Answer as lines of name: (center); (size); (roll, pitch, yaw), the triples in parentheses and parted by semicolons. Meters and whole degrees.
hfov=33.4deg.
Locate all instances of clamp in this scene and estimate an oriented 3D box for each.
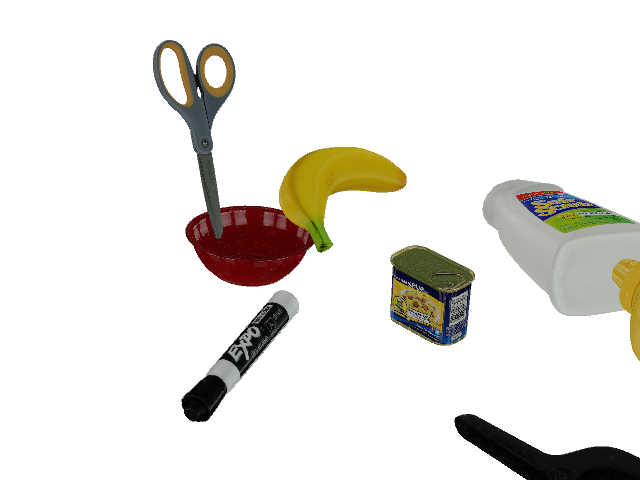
clamp: (0.192, 0.214, 0.875); (0.210, 0.036, 0.164); (3, 38, 24)

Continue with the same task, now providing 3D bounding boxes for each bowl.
bowl: (-0.087, 0.012, 1.321); (0.162, 0.055, 0.162); (3, 25, -2)

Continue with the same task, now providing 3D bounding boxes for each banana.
banana: (0.013, -0.044, 0.858); (0.037, 0.069, 0.197); (-34, 2, 30)

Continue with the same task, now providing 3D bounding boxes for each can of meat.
can of meat: (0.129, 0.066, 1.259); (0.057, 0.084, 0.102); (-25, 39, -37)

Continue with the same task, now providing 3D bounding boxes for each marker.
marker: (-0.046, 0.067, 0.631); (0.020, 0.020, 0.121); (0, 28, 28)

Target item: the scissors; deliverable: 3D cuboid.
scissors: (-0.107, -0.112, 1.083); (0.096, 0.202, 0.016); (-29, 13, -29)

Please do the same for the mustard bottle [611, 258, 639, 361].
mustard bottle: (0.242, 0.059, 0.630); (0.096, 0.058, 0.192); (-20, 32, -19)

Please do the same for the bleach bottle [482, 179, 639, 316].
bleach bottle: (0.199, -0.008, 0.938); (0.102, 0.068, 0.251); (-6, 17, -12)
